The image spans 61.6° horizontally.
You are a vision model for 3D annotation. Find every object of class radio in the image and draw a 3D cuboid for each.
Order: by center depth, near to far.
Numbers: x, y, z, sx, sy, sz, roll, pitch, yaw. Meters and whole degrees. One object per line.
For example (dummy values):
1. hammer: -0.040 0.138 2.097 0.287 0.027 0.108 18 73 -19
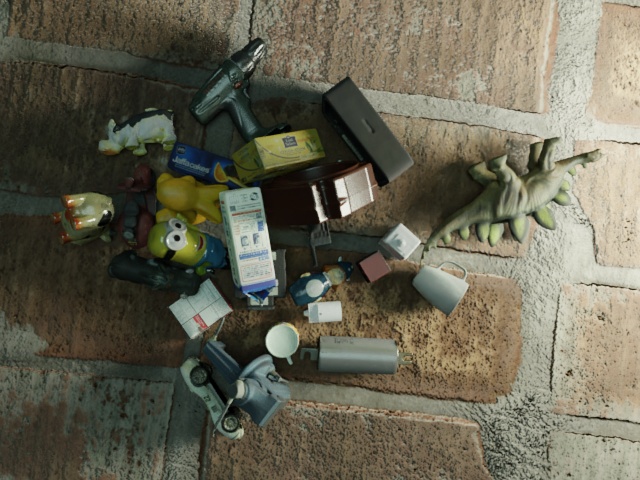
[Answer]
1. radio: 0.097 -0.225 1.155 0.073 0.131 0.229 -36 89 -4

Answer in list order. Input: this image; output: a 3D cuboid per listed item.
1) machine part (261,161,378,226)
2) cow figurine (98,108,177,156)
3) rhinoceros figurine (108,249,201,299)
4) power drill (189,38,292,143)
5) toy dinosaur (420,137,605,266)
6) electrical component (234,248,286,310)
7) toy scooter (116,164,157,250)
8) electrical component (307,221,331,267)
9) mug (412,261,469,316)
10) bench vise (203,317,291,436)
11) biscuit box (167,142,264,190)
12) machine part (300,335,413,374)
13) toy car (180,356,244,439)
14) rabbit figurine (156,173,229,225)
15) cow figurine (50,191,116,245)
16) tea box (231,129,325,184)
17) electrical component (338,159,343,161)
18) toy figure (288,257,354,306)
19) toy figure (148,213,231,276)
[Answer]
1. machine part: -0.002 -0.098 1.089 0.201 0.202 0.087 -29 112 -46
2. cow figurine: -0.397 -0.236 1.163 0.167 0.068 0.098 -9 82 -7
3. rhinoceros figurine: -0.343 0.069 1.127 0.190 0.112 0.073 16 83 -2
4. power drill: -0.154 -0.302 1.173 0.232 0.086 0.207 -39 93 -3
5. toy dinosaur: 0.413 -0.090 1.177 0.472 0.105 0.198 -21 90 -2
6. electrical component: -0.129 0.084 1.164 0.115 0.058 0.134 1 87 -1
7. toy scooter: -0.385 -0.072 1.121 0.075 0.135 0.183 5 88 -4
8. electrical component: -0.002 -0.004 1.166 0.048 0.075 0.119 -11 84 -1
9. mug: 0.263 0.092 1.172 0.107 0.081 0.109 31 91 9
10. bench vise: -0.164 0.277 1.095 0.241 0.223 0.129 37 101 26
11. biscuit box: -0.225 -0.151 1.170 0.203 0.059 0.062 18 86 -2
12. machine part: 0.079 0.246 1.154 0.243 0.079 0.079 4 87 -2
13. toy car: -0.226 0.335 1.136 0.056 0.073 0.201 -34 89 -7
14. rabbit figurine: -0.276 -0.077 1.109 0.162 0.173 0.122 12 82 2
15. cow figurine: -0.472 -0.041 1.097 0.127 0.195 0.085 -17 82 -39
16. tea box: -0.085 -0.176 1.122 0.169 0.098 0.068 -21 90 -42
17. electrical component: 0.067 -0.137 1.197 0.094 0.021 0.063 39 75 -1
18. toy figure: 0.008 0.091 1.165 0.154 0.058 0.064 -27 125 -12
19. toy figure: -0.260 0.019 1.087 0.089 0.180 0.082 -43 48 19
